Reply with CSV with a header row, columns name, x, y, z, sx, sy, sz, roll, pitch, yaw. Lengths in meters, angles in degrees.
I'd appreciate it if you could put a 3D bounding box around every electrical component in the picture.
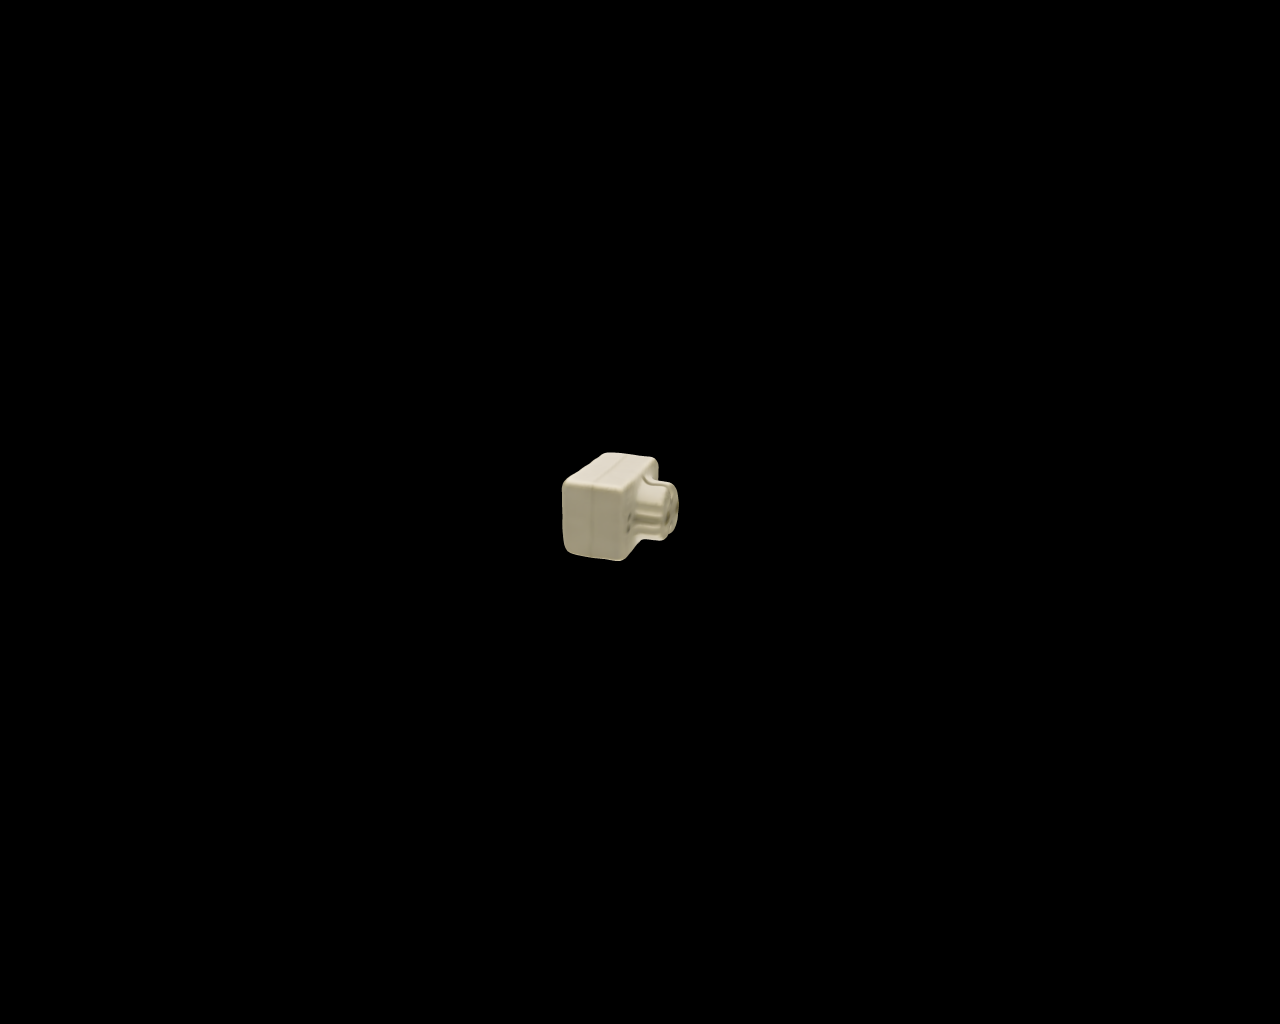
name,x,y,z,sx,sy,sz,roll,pitch,yaw
electrical component,0.001,-0.003,0.650,0.077,0.047,0.066,7,22,18
